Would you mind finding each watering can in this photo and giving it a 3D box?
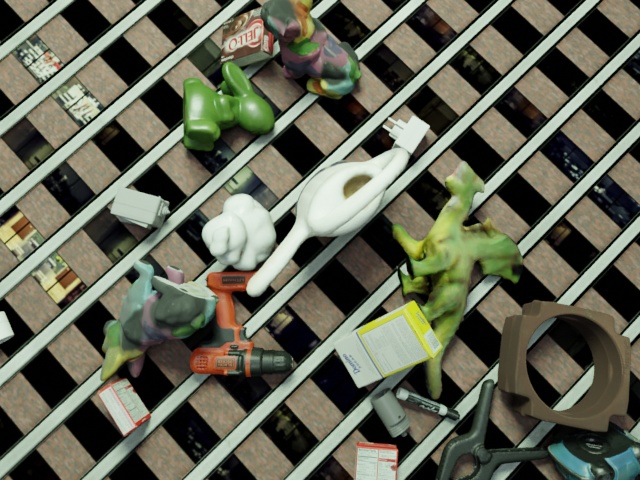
[{"bbox_3d":[0.003,-0.045,0.884,0.349,0.225,0.103,-40,103,-6],"label":"watering can"}]

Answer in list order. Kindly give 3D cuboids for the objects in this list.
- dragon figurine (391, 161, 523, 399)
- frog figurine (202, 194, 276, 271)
[{"bbox_3d":[0.264,0.064,0.934,0.243,0.123,0.408,-13,98,-9],"label":"dragon figurine"},{"bbox_3d":[-0.140,-0.016,0.906,0.123,0.158,0.138,2,82,-2],"label":"frog figurine"}]
